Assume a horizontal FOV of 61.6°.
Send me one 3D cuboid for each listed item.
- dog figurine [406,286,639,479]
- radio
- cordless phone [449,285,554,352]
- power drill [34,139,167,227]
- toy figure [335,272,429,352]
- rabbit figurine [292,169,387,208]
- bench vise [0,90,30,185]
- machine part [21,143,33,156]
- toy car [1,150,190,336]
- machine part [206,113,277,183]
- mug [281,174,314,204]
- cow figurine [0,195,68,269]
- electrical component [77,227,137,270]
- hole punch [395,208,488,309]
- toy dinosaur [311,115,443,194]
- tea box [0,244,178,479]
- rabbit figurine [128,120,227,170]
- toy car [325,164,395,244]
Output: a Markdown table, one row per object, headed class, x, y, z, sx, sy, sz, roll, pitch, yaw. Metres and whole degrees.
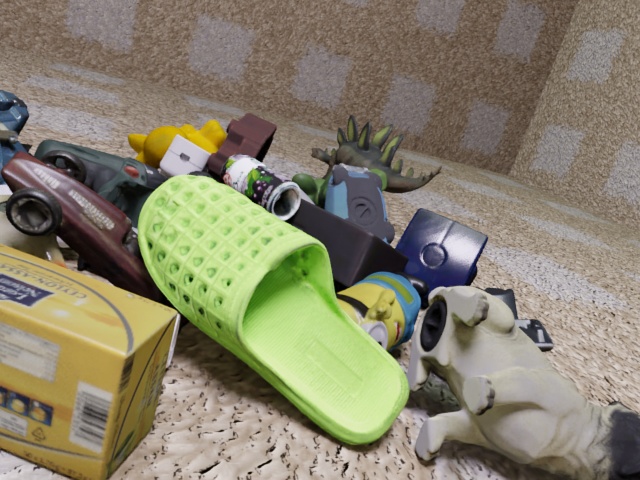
| class | x | y | z | sx | sy | sz | roll | pitch | yaw |
| --- | --- | --- | --- | --- | --- | --- | --- | --- | --- |
| dog figurine | 0.184 | 0.124 | 0.459 | 0.190 | 0.121 | 0.172 | 17 | 51 | -12 |
| radio | -0.001 | -0.002 | 0.718 | 0.230 | 0.073 | 0.131 | 30 | 1 | 36 |
| cordless phone | 0.201 | 0.136 | 0.558 | 0.146 | 0.088 | 0.184 | 6 | 31 | -32 |
| power drill | -0.250 | -0.066 | 0.723 | 0.232 | 0.086 | 0.208 | 16 | 18 | -41 |
| toy figure | 0.047 | 0.081 | 0.551 | 0.089 | 0.082 | 0.180 | 4 | 17 | 29 |
| rabbit figurine | 0.017 | -0.072 | 1.007 | 0.159 | 0.121 | 0.170 | -4 | 7 | -34 |
| bench vise | -0.422 | -0.118 | 0.585 | 0.223 | 0.129 | 0.240 | 60 | 24 | 6 |
| machine part | -0.424 | -0.102 | 0.750 | 0.084 | 0.039 | 0.139 | -2 | 26 | -34 |
| toy car | -0.177 | 0.003 | 0.461 | 0.202 | 0.053 | 0.089 | 53 | 16 | -29 |
| machine part | -0.127 | -0.104 | 0.802 | 0.056 | 0.179 | 0.179 | 27 | 16 | -4 |
| mug | -0.044 | -0.046 | 0.883 | 0.107 | 0.080 | 0.109 | 42 | 21 | 31 |
| cow figurine | -0.307 | -0.007 | 0.410 | 0.195 | 0.085 | 0.127 | 1 | 57 | -40 |
| electrical component | -0.184 | 0.020 | 0.572 | 0.119 | 0.047 | 0.075 | 19 | 17 | 6 |
| hole punch | 0.158 | 0.030 | 0.739 | 0.142 | 0.092 | 0.116 | 27 | 55 | 18 |
| toy dinosaur | 0.093 | -0.150 | 1.124 | 0.105 | 0.198 | 0.472 | 3 | 20 | -30 |
| tea box | -0.187 | 0.068 | 0.335 | 0.170 | 0.098 | 0.068 | 21 | 17 | 7 |
| rabbit figurine | -0.238 | -0.147 | 0.886 | 0.162 | 0.121 | 0.173 | 0 | -1 | 6 |
| toy car | 0.047 | -0.036 | 0.863 | 0.109 | 0.161 | 0.103 | 3 | -23 | -27 |
